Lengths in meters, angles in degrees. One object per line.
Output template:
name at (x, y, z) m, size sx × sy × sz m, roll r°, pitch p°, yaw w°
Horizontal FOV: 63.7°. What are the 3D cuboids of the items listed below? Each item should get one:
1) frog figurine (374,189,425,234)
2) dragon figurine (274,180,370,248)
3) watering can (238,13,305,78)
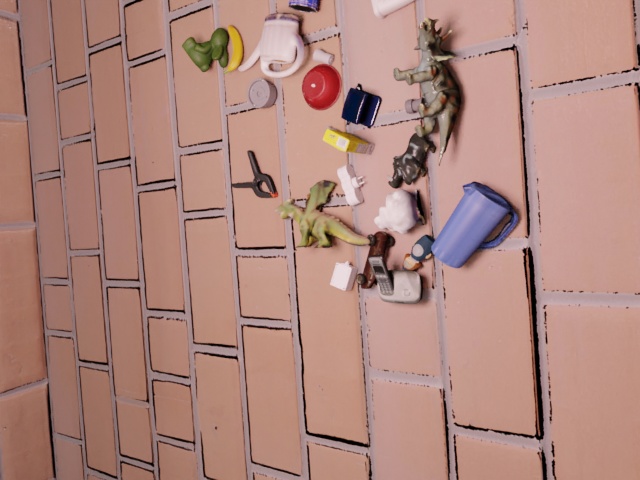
frog figurine at (0.238, -0.084, 1.616) m, size 0.158 × 0.125 × 0.136 m, roll -15°, pitch 105°, yaw 21°
dragon figurine at (0.005, -0.089, 1.770) m, size 0.409 × 0.122 × 0.244 m, roll -3°, pitch 83°, yaw 37°
watering can at (-0.177, -0.701, 1.857) m, size 0.349 × 0.104 × 0.223 m, roll 17°, pitch 102°, yaw 41°
